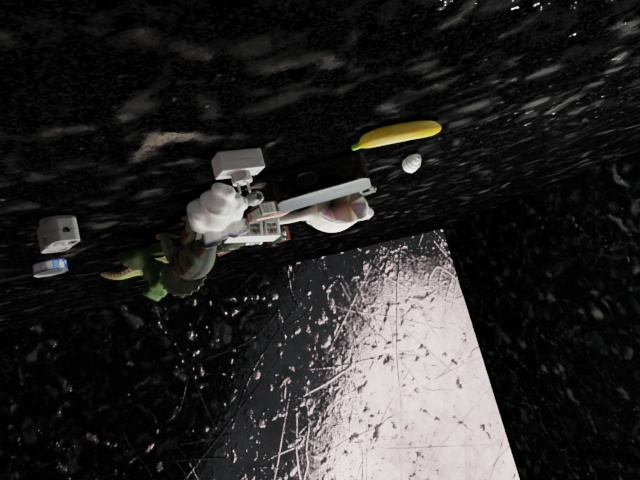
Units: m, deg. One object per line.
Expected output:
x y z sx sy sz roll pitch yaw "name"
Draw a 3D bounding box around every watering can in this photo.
0.005 -0.078 1.556 0.348 0.105 0.222 -3 170 -14 "watering can"

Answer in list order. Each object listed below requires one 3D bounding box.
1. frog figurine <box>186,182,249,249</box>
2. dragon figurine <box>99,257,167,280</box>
-0.231 -0.076 1.151 0.137 0.126 0.155 -6 135 -4 "frog figurine"
-0.560 0.083 1.741 0.410 0.125 0.238 -1 152 -7 "dragon figurine"
